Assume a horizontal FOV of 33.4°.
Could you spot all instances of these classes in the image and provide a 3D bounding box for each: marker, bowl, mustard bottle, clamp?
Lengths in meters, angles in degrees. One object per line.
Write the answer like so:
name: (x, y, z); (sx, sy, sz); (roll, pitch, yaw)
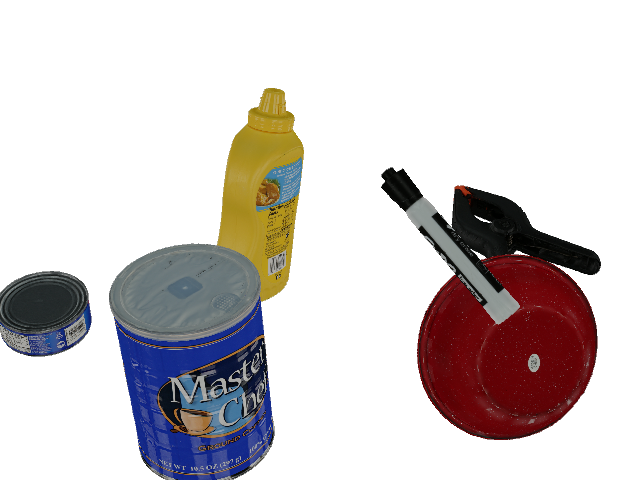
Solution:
marker: (0.081, 0.001, 0.679); (0.020, 0.121, 0.020); (-39, -7, -6)
bowl: (0.165, 0.095, 0.882); (0.162, 0.162, 0.055); (0, 7, -11)
mustard bottle: (-0.053, -0.043, 0.966); (0.058, 0.192, 0.096); (19, 24, 25)
clamp: (0.197, -0.002, 1.076); (0.120, 0.039, 0.171); (-8, 42, -20)

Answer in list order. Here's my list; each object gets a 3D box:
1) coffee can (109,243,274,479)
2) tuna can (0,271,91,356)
coffee can: (-0.088, 0.088, 0.759); (0.103, 0.140, 0.103); (-2, 34, 1)
tuna can: (-0.258, 0.068, 0.997); (0.086, 0.034, 0.086); (0, 38, 0)
